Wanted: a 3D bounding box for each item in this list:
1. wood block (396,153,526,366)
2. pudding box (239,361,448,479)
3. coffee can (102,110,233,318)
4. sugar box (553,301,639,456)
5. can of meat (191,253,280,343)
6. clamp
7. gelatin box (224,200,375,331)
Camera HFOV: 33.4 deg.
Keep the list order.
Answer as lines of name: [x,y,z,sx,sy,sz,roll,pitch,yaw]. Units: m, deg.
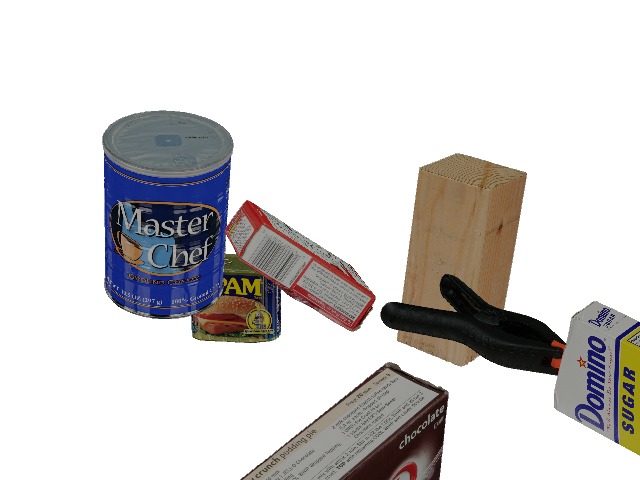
wood block: [0.155,0.020,1.179,0.090,0.206,0.090,20,25,32]
pudding box: [0.008,0.119,0.464,0.039,0.090,0.113,25,41,31]
coffee can: [-0.127,-0.022,0.877,0.102,0.140,0.103,5,32,-3]
sugar box: [0.268,0.126,0.819,0.176,0.093,0.048,25,34,34]
can of meat: [-0.091,0.062,1.154,0.102,0.084,0.057,2,16,7]
clamp: [0.154,0.077,0.994,0.172,0.039,0.120,21,32,23]
gelatin box: [-0.014,0.015,0.670,0.089,0.030,0.073,34,5,-17]
